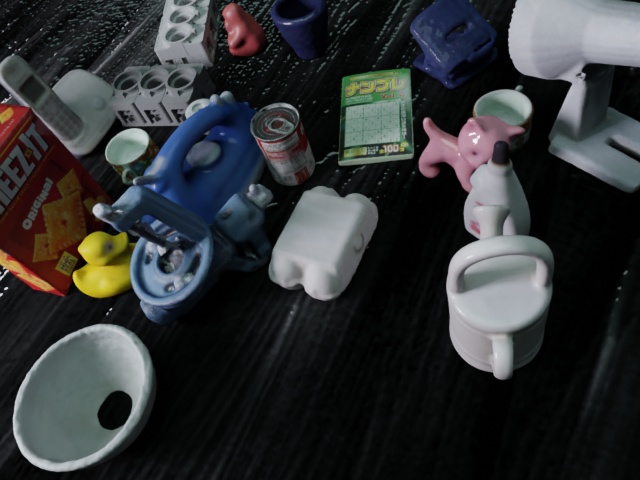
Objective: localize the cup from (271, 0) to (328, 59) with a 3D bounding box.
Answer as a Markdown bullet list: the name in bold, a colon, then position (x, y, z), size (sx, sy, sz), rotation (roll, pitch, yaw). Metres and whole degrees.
- **cup**: position (-0.026, -0.359, 0.947), size (0.091, 0.095, 0.117), rotation (-9, 56, 9)

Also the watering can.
- **watering can**: position (0.174, 0.045, 0.570), size (0.101, 0.194, 0.172), rotation (-21, 55, 1)

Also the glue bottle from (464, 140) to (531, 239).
- **glue bottle**: position (0.198, -0.051, 0.640), size (0.078, 0.173, 0.037), rotation (31, 70, 30)

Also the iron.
- **iron**: position (-0.158, -0.123, 0.800), size (0.118, 0.142, 0.258), rotation (19, 64, 25)

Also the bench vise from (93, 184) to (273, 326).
- **bench vise**: position (-0.161, -0.016, 0.682), size (0.121, 0.220, 0.208), rotation (25, 67, 28)

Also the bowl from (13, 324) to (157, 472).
- **bowl**: position (-0.257, 0.188, 0.663), size (0.167, 0.075, 0.167), rotation (-7, 56, 11)

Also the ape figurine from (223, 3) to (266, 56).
- **ape figurine**: position (-0.137, -0.366, 0.983), size (0.076, 0.092, 0.078), rotation (18, 64, 24)

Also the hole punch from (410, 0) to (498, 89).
- **hole punch**: position (0.201, -0.298, 0.850), size (0.109, 0.091, 0.100), rotation (-38, 56, -11)

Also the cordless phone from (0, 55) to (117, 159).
- **cordless phone**: position (-0.414, -0.236, 0.914), size (0.094, 0.185, 0.148), rotation (11, 61, 21)

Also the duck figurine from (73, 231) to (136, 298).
- **duck figurine**: position (-0.291, 0.025, 0.772), size (0.104, 0.086, 0.077), rotation (-28, 55, -4)

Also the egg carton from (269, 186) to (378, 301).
- **egg carton**: position (0.007, 0.003, 0.718), size (0.107, 0.069, 0.150), rotation (14, 62, 23)

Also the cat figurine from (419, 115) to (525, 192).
- **cat figurine**: position (0.187, -0.123, 0.723), size (0.127, 0.118, 0.067), rotation (23, 66, 27)

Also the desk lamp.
- **desk lamp**: position (0.328, -0.195, 0.674), size (0.118, 0.214, 0.202), rotation (-42, 57, -13)
